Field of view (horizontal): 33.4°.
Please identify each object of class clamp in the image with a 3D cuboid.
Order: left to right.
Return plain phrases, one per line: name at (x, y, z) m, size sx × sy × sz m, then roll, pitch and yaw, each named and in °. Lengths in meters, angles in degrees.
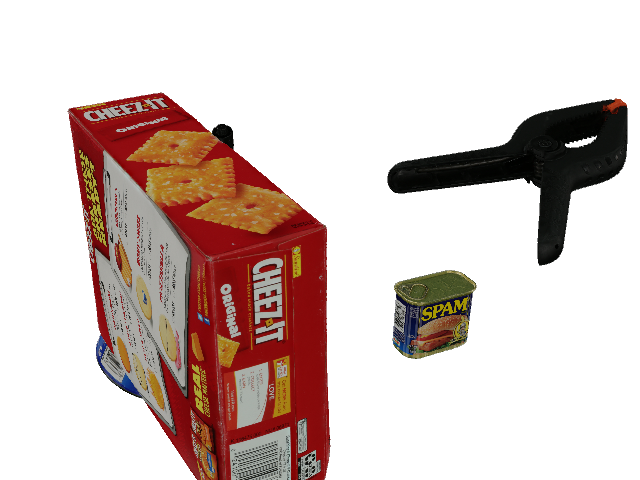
clamp at (0.181, -0.055, 0.843) m, size 0.209 × 0.036 × 0.165 m, roll -26°, pitch 40°, yaw -24°

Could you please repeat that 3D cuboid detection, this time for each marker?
marker at (-0.083, -0.058, 0.979) m, size 0.020 × 0.020 × 0.121 m, roll 0°, pitch -44°, yaw 5°

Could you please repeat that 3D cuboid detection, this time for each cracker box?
cracker box at (-0.072, 0.026, 0.611) m, size 0.072 × 0.164 × 0.214 m, roll -15°, pitch 32°, yaw -24°

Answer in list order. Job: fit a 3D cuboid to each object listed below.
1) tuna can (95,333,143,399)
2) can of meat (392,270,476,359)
tuna can at (-0.126, 0.083, 0.813) m, size 0.086 × 0.034 × 0.086 m, roll 20°, pitch 28°, yaw -12°
can of meat at (0.140, 0.093, 1.335) m, size 0.101 × 0.084 × 0.058 m, roll -12°, pitch 30°, yaw -26°
